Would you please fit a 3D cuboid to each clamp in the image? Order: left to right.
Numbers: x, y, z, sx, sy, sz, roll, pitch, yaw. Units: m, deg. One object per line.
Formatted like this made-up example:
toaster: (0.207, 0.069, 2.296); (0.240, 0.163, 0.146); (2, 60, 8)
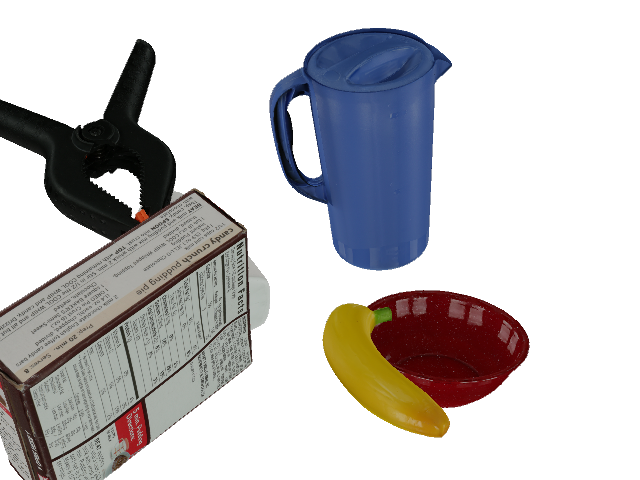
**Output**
clamp: (-0.159, -0.075, 0.793); (0.164, 0.036, 0.210); (-26, 55, -25)

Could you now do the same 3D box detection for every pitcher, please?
pitcher: (0.048, -0.089, 1.126); (0.149, 0.243, 0.144); (18, 43, 28)

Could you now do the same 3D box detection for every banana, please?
banana: (0.040, 0.089, 0.805); (0.069, 0.037, 0.198); (-6, 23, -7)

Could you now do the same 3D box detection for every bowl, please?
bowl: (0.112, 0.109, 1.004); (0.162, 0.055, 0.162); (2, 27, -1)

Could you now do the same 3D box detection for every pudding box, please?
pudding box: (-0.079, 0.044, 0.434); (0.039, 0.090, 0.113); (34, 55, 28)

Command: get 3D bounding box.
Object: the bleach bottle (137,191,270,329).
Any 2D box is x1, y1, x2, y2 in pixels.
bleach bottle: (-0.143, 0.011, 1.124); (0.102, 0.068, 0.251); (-9, 31, -24)
